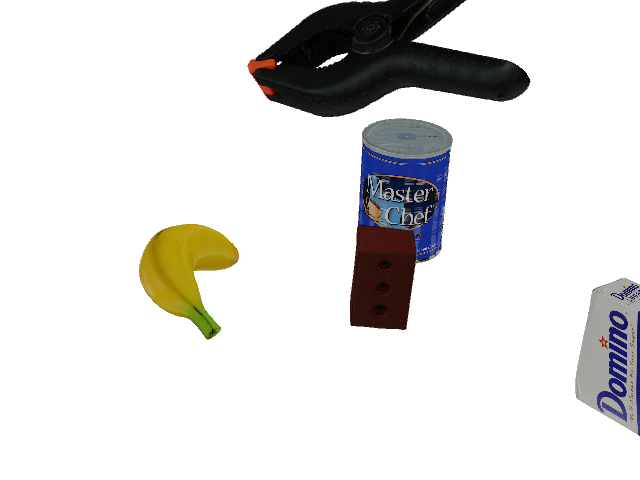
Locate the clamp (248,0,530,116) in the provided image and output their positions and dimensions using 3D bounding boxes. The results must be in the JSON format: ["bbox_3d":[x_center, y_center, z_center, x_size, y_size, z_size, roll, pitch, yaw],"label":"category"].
[{"bbox_3d":[0.042,-0.107,0.623,0.172,0.120,0.039,-21,-45,15],"label":"clamp"}]

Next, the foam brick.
[{"bbox_3d":[0.055,0.033,0.959,0.053,0.078,0.051,4,26,0],"label":"foam brick"}]

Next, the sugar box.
[{"bbox_3d":[0.256,0.102,0.719,0.048,0.093,0.176,-16,30,-38],"label":"sugar box"}]

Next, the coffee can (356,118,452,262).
[{"bbox_3d":[0.096,-0.058,1.239,0.103,0.140,0.103,2,28,-1],"label":"coffee can"}]

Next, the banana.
[{"bbox_3d":[-0.097,0.020,0.784,0.037,0.069,0.198,-38,12,11],"label":"banana"}]
